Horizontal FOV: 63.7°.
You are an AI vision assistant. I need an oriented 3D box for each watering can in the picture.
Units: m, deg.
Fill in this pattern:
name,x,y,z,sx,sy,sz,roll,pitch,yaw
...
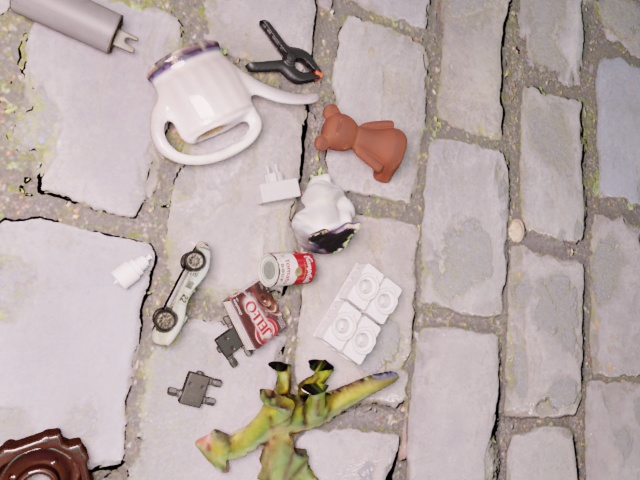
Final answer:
name,x,y,z,sx,sy,sz,roll,pitch,yaw
watering can,-0.181,-0.286,1.005,0.351,0.103,0.223,-33,97,-23

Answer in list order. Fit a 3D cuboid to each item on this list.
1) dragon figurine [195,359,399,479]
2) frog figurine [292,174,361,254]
name,x,y,z,sx,sy,sz,roll,pitch,yaw
dragon figurine,-0.034,0.375,1.020,0.410,0.123,0.241,6,100,-22
frog figurine,0.003,-0.054,1.079,0.137,0.120,0.163,-23,53,-2
